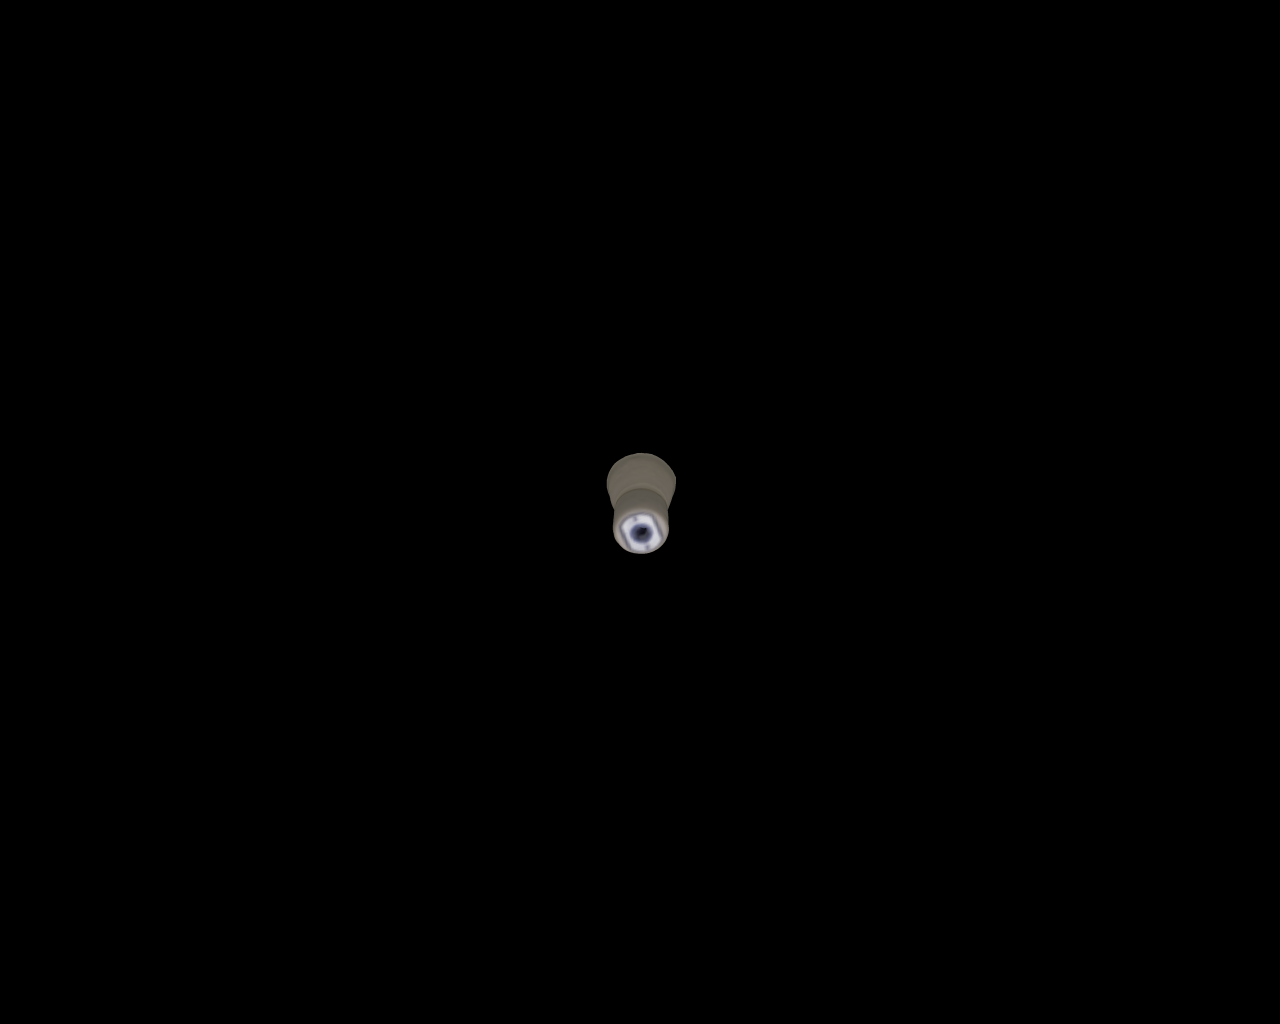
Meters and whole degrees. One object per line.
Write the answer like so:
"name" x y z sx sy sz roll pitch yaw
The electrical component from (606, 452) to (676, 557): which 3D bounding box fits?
"electrical component" 0.001 -0.003 0.650 0.044 0.044 0.065 0 30 0
